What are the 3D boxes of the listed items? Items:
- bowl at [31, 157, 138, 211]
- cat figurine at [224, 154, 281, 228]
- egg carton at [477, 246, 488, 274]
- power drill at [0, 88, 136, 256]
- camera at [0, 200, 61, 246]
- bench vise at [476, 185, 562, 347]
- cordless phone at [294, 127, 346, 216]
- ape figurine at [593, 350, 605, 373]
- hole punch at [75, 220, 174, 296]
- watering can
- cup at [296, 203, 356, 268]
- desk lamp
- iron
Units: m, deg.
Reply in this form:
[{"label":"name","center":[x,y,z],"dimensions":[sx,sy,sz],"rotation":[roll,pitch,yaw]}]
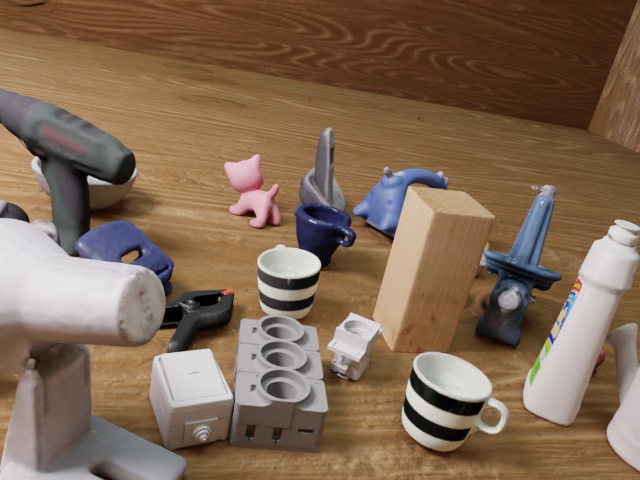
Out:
[{"label":"bowl","center":[-0.402,-0.095,0.981],"dimensions":[0.167,0.075,0.167],"rotation":[10,23,-4]},{"label":"cat figurine","center":[-0.124,-0.099,1.073],"dimensions":[0.127,0.118,0.067],"rotation":[28,28,33]},{"label":"egg carton","center":[0.236,0.011,1.061],"dimensions":[0.150,0.069,0.107],"rotation":[15,23,6]},{"label":"power drill","center":[-0.377,-0.091,0.812],"dimensions":[0.229,0.208,0.076],"rotation":[15,23,6]},{"label":"camera","center":[-0.406,-0.006,0.741],"dimensions":[0.143,0.101,0.136],"rotation":[6,24,-15]},{"label":"bench vise","center":[0.312,0.037,0.849],"dimensions":[0.121,0.220,0.207],"rotation":[13,23,2]},{"label":"cordless phone","center":[0.016,-0.137,1.143],"dimensions":[0.094,0.185,0.147],"rotation":[14,23,4]},{"label":"ape figurine","center":[0.368,0.136,0.814],"dimensions":[0.076,0.092,0.078],"rotation":[11,23,-3]},{"label":"hole punch","center":[-0.249,0.033,0.742],"dimensions":[0.101,0.091,0.109],"rotation":[18,24,14]},{"label":"watering can","center":[0.401,0.162,0.642],"dimensions":[0.172,0.194,0.101],"rotation":[27,27,31]},{"label":"cup","center":[0.009,0.003,0.934],"dimensions":[0.092,0.095,0.117],"rotation":[-12,33,-44]},{"label":"desk lamp","center":[-0.205,0.099,0.458],"dimensions":[0.203,0.213,0.118],"rotation":[18,24,13]},{"label":"iron","center":[0.197,-0.085,1.171],"dimensions":[0.259,0.141,0.118],"rotation":[-9,31,-40]}]
